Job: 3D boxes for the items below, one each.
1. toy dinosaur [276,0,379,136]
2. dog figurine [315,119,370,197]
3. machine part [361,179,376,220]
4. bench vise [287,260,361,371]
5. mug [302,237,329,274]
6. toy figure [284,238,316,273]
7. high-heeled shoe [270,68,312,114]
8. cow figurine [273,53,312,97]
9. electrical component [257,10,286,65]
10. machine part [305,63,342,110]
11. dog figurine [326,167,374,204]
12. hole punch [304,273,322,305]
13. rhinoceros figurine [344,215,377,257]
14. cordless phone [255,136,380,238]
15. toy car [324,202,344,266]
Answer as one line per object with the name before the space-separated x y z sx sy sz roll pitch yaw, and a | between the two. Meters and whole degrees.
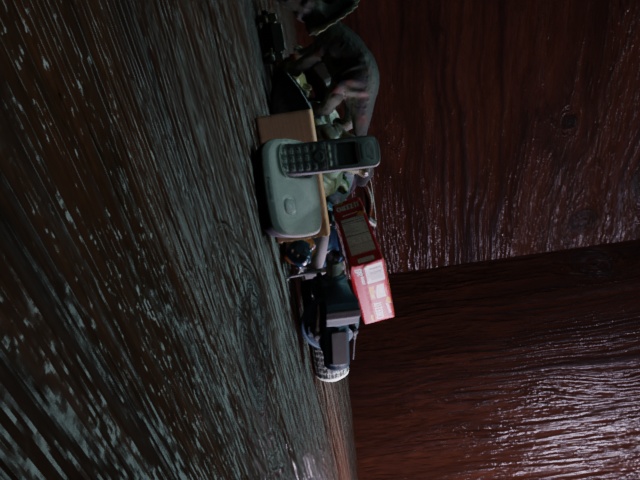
toy dinosaur | 0.051 -0.356 1.124 0.404 0.192 0.131 56 37 -6
dog figurine | -0.022 -0.144 1.036 0.172 0.190 0.121 54 -43 15
machine part | 0.044 -0.096 1.434 0.087 0.201 0.201 -94 176 -83
bench vise | 0.013 0.126 1.060 0.241 0.129 0.223 -123 -163 -69
mug | -0.021 0.012 1.114 0.109 0.081 0.107 73 17 -70
toy figure | -0.036 0.017 0.976 0.154 0.058 0.064 -85 179 -82
high-heeled shoe | -0.062 -0.279 1.148 0.248 0.086 0.145 85 -3 -45
cow figurine | -0.068 -0.370 1.274 0.195 0.085 0.127 58 18 -84
electrical component | -0.102 -0.410 1.088 0.078 0.045 0.102 33 -44 55
machine part | -0.024 -0.392 1.419 0.056 0.180 0.179 -37 131 -36
dog figurine | 0.028 -0.112 1.333 0.191 0.109 0.219 -22 144 -52
hole punch | 0.000 0.139 1.241 0.116 0.092 0.142 -18 -98 59
rhinoceros figurine | 0.073 0.005 1.333 0.190 0.112 0.073 119 -20 -57
cordless phone | 0.003 -0.081 0.795 0.088 0.184 0.146 98 -16 -85
toy car | -0.003 -0.004 1.235 0.109 0.103 0.161 11 74 -78
